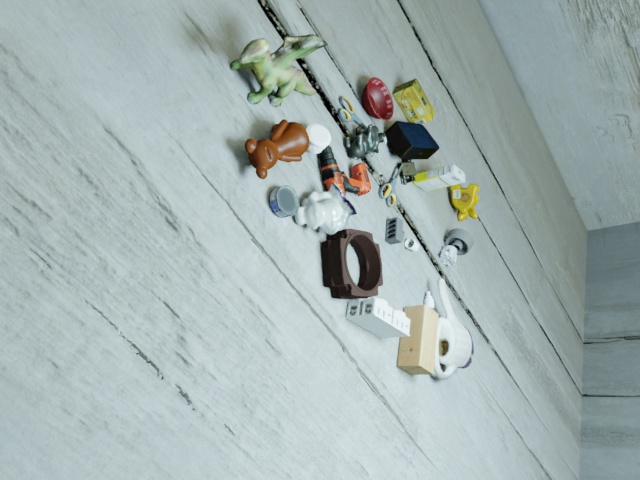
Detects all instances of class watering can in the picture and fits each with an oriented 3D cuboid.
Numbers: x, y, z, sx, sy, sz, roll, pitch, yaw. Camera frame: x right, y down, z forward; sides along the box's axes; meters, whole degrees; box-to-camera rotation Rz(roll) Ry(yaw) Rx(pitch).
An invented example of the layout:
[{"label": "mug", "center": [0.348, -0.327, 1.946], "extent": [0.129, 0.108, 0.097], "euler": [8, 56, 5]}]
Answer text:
[{"label": "watering can", "center": [0.471, 0.328, 1.857], "extent": [0.222, 0.103, 0.353], "euler": [27, 65, -43]}]

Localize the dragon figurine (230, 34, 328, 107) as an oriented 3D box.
[{"label": "dragon figurine", "center": [-0.076, -0.464, 1.381], "extent": [0.413, 0.240, 0.122], "euler": [-14, 85, -49]}]

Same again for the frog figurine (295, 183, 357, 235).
[{"label": "frog figurine", "center": [0.004, -0.074, 1.469], "extent": [0.160, 0.122, 0.137], "euler": [-30, 92, -14]}]
